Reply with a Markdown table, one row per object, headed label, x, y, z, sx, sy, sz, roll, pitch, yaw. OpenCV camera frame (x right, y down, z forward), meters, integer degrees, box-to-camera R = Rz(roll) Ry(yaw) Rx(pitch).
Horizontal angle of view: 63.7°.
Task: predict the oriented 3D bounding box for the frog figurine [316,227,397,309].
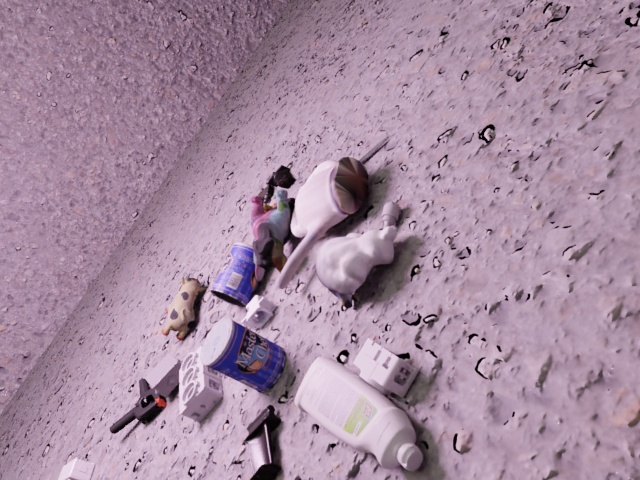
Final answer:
| label | x | y | z | sx | sy | sz | roll | pitch | yaw |
| --- | --- | --- | --- | --- | --- | --- | --- | --- | --- |
| frog figurine | 0.069 | 0.029 | 0.970 | 0.156 | 0.122 | 0.140 | -50 | 6 | 31 |

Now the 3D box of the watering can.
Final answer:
| label | x | y | z | sx | sy | sz | roll | pitch | yaw |
| --- | --- | --- | --- | --- | --- | --- | --- | --- | --- |
| watering can | 0.004 | -0.060 | 1.182 | 0.221 | 0.103 | 0.356 | -28 | 39 | 44 |
